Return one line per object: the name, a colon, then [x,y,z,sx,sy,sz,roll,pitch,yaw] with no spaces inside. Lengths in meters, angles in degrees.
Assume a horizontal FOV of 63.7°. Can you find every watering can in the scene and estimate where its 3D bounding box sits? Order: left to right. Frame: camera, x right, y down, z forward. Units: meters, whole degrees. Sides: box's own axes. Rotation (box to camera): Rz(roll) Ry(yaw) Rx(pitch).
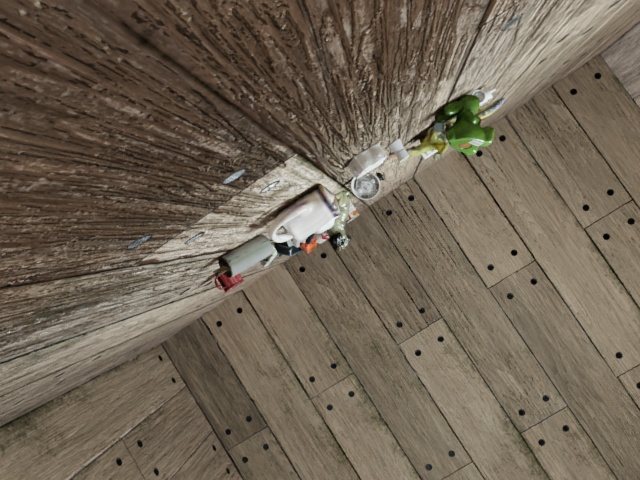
watering can: [-0.040,-0.060,1.539,0.224,0.105,0.345,-34,168,4]

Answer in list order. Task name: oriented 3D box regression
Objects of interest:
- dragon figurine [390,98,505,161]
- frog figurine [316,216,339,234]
dragon figurine: [0.433,-0.382,1.814,0.412,0.121,0.244,-30,-166,-8]
frog figurine: [0.005,-0.084,1.678,0.138,0.123,0.159,-11,180,-21]
